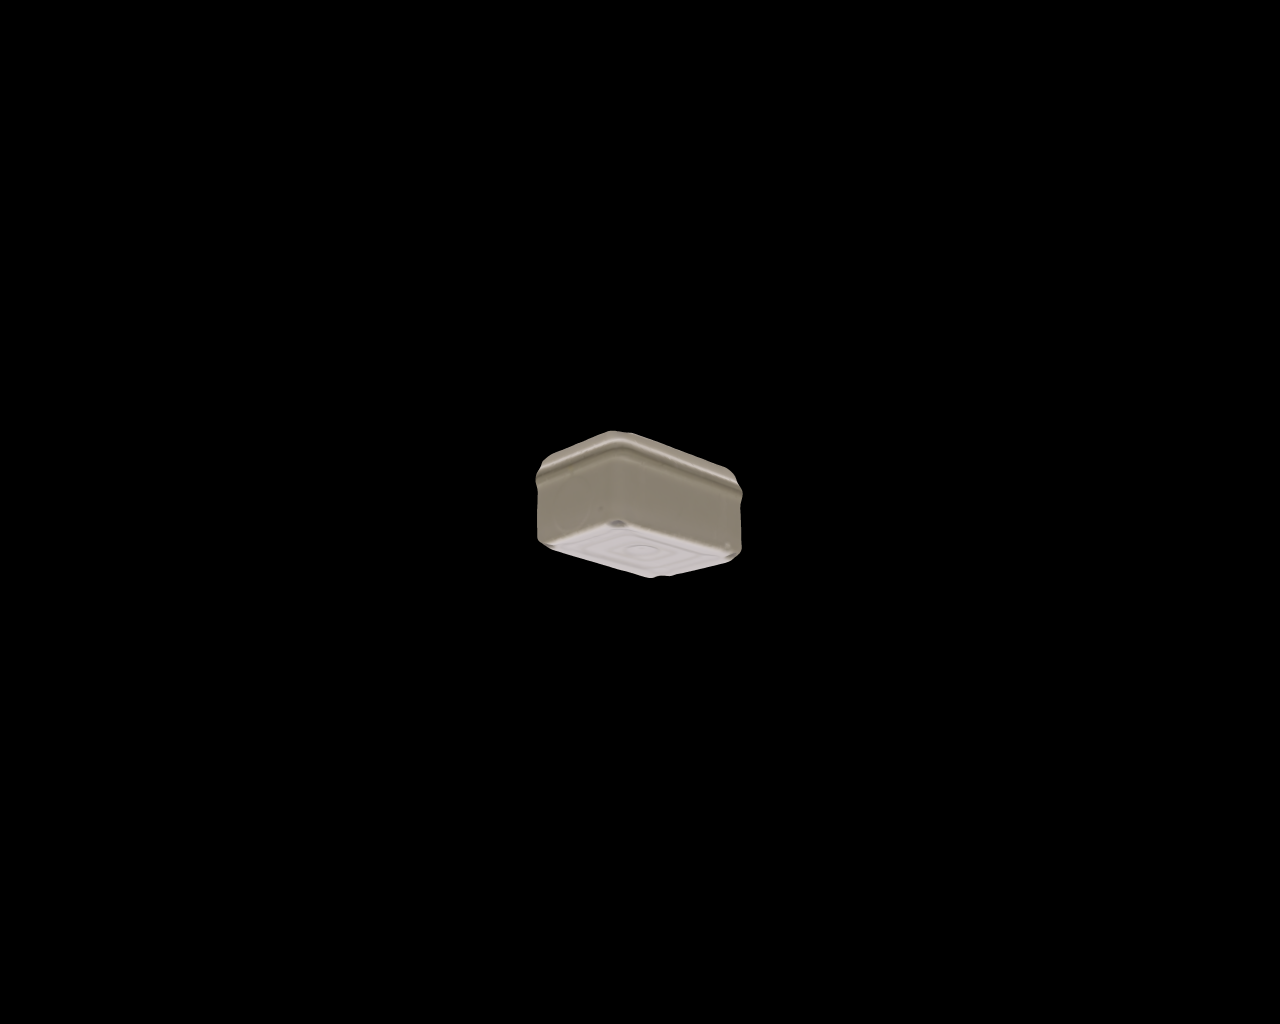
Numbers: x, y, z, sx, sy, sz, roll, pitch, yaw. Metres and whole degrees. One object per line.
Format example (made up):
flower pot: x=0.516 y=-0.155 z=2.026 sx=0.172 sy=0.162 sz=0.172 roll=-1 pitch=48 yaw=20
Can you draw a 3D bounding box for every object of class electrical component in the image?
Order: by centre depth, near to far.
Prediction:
electrical component: x=0.001 y=-0.003 z=0.650 sx=0.078 sy=0.057 sz=0.113 roll=-17 pitch=-26 yaw=41
